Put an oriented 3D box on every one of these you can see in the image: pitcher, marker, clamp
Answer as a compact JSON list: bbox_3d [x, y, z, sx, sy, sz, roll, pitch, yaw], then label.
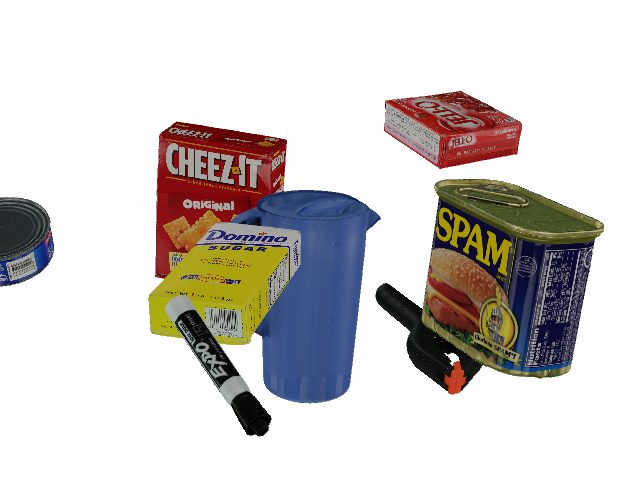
[{"bbox_3d":[-0.023,0.067,1.279,0.149,0.243,0.144,10,18,24],"label":"pitcher"},{"bbox_3d":[-0.068,0.082,0.703,0.020,0.020,0.121,0,38,-42],"label":"marker"},{"bbox_3d":[0.133,0.092,1.088,0.120,0.039,0.171,-8,34,-9],"label":"clamp"}]

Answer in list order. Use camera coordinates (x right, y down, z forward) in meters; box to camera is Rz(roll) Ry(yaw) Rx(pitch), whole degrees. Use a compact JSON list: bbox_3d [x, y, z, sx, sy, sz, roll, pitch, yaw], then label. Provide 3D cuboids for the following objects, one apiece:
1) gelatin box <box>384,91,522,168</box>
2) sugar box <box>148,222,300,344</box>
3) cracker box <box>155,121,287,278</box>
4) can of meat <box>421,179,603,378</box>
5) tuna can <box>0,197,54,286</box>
[{"bbox_3d":[0.103,-0.090,0.840,0.073,0.030,0.089,-11,28,-24],"label":"gelatin box"},{"bbox_3d":[-0.085,0.035,1.004,0.093,0.048,0.176,6,27,13],"label":"sugar box"},{"bbox_3d":[-0.139,-0.041,1.462,0.164,0.214,0.072,10,24,12],"label":"cracker box"},{"bbox_3d":[0.102,0.019,0.592,0.057,0.084,0.102,-3,20,-28],"label":"can of meat"},{"bbox_3d":[-0.278,0.001,0.935,0.086,0.034,0.086,0,40,0],"label":"tuna can"}]
